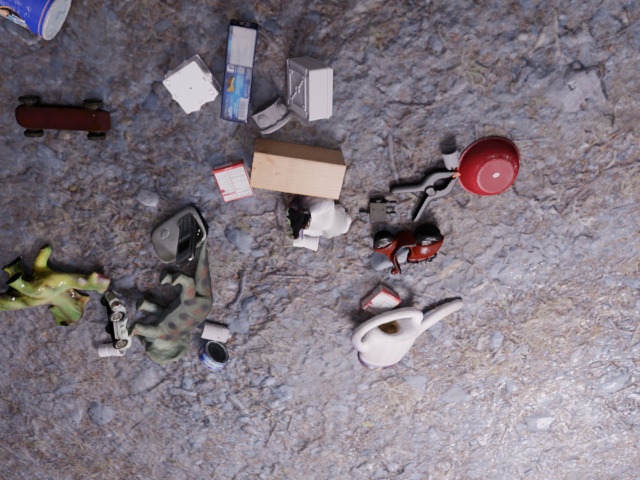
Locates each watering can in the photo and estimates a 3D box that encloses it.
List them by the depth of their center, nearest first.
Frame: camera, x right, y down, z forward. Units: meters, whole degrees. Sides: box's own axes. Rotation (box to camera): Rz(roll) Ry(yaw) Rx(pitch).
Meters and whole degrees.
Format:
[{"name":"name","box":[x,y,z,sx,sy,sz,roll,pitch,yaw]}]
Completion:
[{"name":"watering can","box":[0.235,0.262,1.454,0.349,0.219,0.106,-7,47,-25]}]

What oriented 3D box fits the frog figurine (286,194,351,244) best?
[{"name":"frog figurine","box":[0.004,-0.063,1.258,0.160,0.134,0.125,-15,46,-35]}]

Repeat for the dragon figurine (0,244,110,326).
[{"name":"dragon figurine","box":[-0.722,0.158,1.322,0.408,0.238,0.125,-25,39,11]}]
